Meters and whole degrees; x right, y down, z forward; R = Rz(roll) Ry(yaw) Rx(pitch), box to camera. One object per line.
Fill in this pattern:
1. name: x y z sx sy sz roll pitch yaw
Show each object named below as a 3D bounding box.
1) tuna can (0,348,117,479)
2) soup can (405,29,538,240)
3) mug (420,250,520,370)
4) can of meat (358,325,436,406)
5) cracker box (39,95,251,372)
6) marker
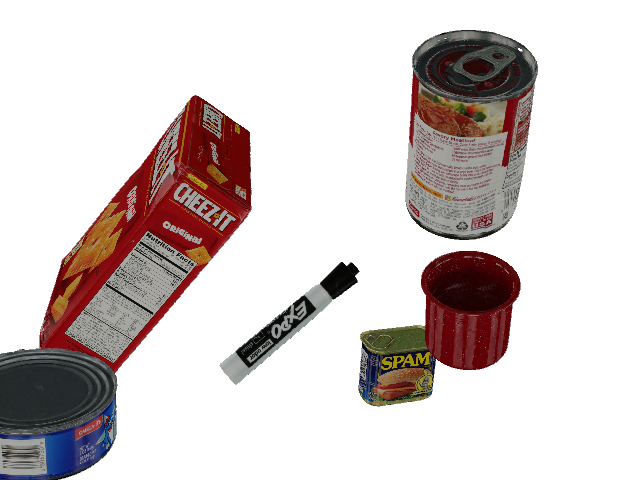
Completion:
1. tuna can: -0.151 0.092 0.567 0.086 0.034 0.086 3 22 -1
2. soup can: 0.084 -0.059 0.611 0.068 0.102 0.068 0 43 0
3. mug: 0.139 0.062 1.034 0.093 0.081 0.117 -9 39 -8
4. can of meat: 0.101 0.164 1.392 0.102 0.084 0.057 -5 25 -18
5. cracker box: -0.149 -0.003 0.914 0.072 0.214 0.164 34 20 -20
6. marker: -0.020 0.058 0.767 0.121 0.020 0.020 -40 5 -5
